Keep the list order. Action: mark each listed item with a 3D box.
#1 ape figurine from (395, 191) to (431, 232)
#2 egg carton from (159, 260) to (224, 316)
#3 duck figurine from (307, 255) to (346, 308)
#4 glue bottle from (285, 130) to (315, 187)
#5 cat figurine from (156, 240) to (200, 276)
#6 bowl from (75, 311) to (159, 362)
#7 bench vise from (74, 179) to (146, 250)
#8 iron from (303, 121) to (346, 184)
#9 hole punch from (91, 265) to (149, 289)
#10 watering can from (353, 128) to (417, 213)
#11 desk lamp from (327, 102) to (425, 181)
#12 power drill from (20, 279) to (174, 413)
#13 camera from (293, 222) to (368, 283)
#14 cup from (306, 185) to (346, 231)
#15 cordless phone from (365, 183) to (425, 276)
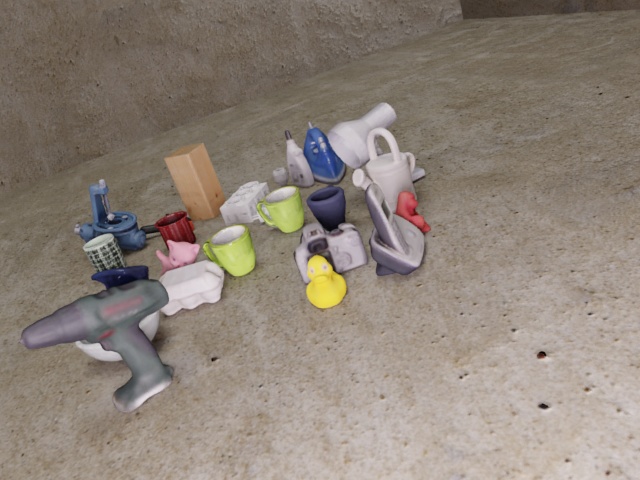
[{"bbox_3d":[0.190,-0.061,1.221,0.076,0.092,0.078,-10,26,19],"label":"ape figurine"},{"bbox_3d":[-0.280,0.101,1.234,0.150,0.069,0.107,-17,25,3],"label":"egg carton"},{"bbox_3d":[0.004,0.068,1.087,0.077,0.086,0.104,-16,25,5],"label":"duck figurine"},{"bbox_3d":[-0.070,-0.240,1.675,0.037,0.173,0.077,-36,30,-33],"label":"glue bottle"},{"bbox_3d":[-0.328,0.046,1.325,0.127,0.118,0.067,0,30,34],"label":"cat figurine"},{"bbox_3d":[-0.385,0.186,1.124,0.167,0.075,0.167,-15,25,7],"label":"bowl"},{"bbox_3d":[-0.620,-0.056,1.615,0.207,0.220,0.121,-16,25,5],"label":"bench vise"},{"bbox_3d":[0.007,-0.268,1.720,0.118,0.142,0.258,-20,25,-4],"label":"iron"},{"bbox_3d":[-0.469,0.091,1.360,0.108,0.091,0.101,-10,26,17],"label":"hole punch"},{"bbox_3d":[0.154,-0.166,1.342,0.100,0.194,0.173,0,31,35],"label":"watering can"},{"bbox_3d":[0.139,-0.227,1.455,0.203,0.214,0.117,-28,26,-20],"label":"desk lamp"},{"bbox_3d":[-0.340,0.176,0.952,0.230,0.209,0.075,-35,29,-32],"label":"power drill"},{"bbox_3d":[0.011,0.004,1.198,0.143,0.101,0.136,-19,25,-2],"label":"camera"},{"bbox_3d":[0.025,-0.073,1.356,0.091,0.095,0.118,-11,26,16],"label":"cup"},{"bbox_3d":[0.136,-0.037,1.096,0.094,0.185,0.147,-10,26,19],"label":"cordless phone"}]
